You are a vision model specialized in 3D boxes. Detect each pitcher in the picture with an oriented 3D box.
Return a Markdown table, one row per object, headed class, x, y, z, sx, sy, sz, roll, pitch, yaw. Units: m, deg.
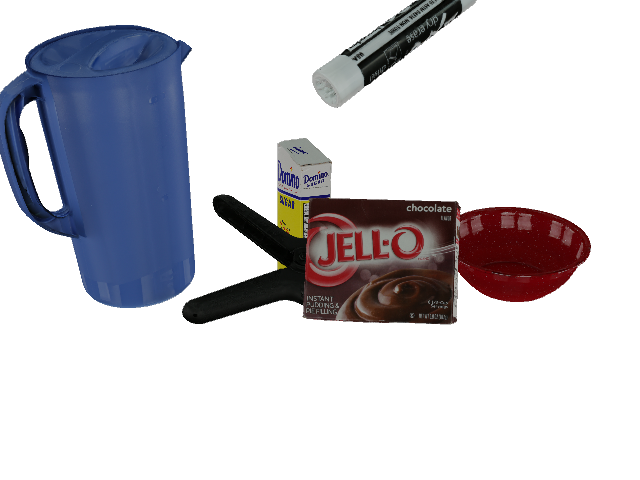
| class | x | y | z | sx | sy | sz | roll | pitch | yaw |
| --- | --- | --- | --- | --- | --- | --- | --- | --- | --- |
| pitcher | -0.188 | -0.061 | 0.962 | 0.149 | 0.243 | 0.145 | 0 | 29 | 6 |

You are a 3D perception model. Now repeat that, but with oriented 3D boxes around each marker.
| class | x | y | z | sx | sy | sz | roll | pitch | yaw |
| --- | --- | --- | --- | --- | --- | --- | --- | --- | --- |
| marker | 0.046 | -0.101 | 0.490 | 0.121 | 0.020 | 0.020 | -39 | 16 | -21 |

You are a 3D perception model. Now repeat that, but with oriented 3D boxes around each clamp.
| class | x | y | z | sx | sy | sz | roll | pitch | yaw |
| --- | --- | --- | --- | --- | --- | --- | --- | --- | --- |
| clamp | -0.023 | 0.034 | 1.010 | 0.210 | 0.036 | 0.164 | 13 | 45 | 6 |

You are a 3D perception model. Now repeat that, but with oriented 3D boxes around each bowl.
| class | x | y | z | sx | sy | sz | roll | pitch | yaw |
| --- | --- | --- | --- | --- | --- | --- | --- | --- | --- |
| bowl | 0.212 | 0.021 | 1.173 | 0.162 | 0.055 | 0.162 | -1 | 28 | 0 |

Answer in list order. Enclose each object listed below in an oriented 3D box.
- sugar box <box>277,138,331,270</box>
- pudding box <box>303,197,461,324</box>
| class | x | y | z | sx | sy | sz | roll | pitch | yaw |
| --- | --- | --- | --- | --- | --- | --- | --- | --- | --- |
| sugar box | -0.022 | -0.026 | 1.290 | 0.048 | 0.176 | 0.093 | -10 | 26 | -17 |
| pudding box | 0.046 | 0.016 | 0.787 | 0.113 | 0.090 | 0.039 | 2 | -6 | 10 |
